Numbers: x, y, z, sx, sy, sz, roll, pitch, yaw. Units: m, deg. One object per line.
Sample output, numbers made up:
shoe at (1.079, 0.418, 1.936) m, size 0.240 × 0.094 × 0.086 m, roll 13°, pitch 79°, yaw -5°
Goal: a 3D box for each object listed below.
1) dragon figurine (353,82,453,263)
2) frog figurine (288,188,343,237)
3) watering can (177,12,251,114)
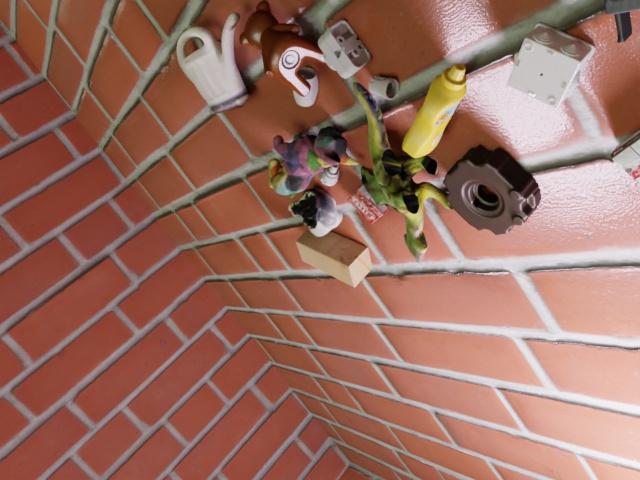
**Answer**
dragon figurine at (0.144, -0.134, 1.126) m, size 0.409 × 0.123 × 0.241 m, roll 60°, pitch 160°, yaw -5°
frog figurine at (0.004, -0.072, 1.425) m, size 0.138 × 0.123 × 0.158 m, roll 15°, pitch 176°, yaw 33°
watering can at (-0.251, -0.430, 1.284) m, size 0.348 × 0.105 × 0.221 m, roll 7°, pitch 133°, yaw 53°
